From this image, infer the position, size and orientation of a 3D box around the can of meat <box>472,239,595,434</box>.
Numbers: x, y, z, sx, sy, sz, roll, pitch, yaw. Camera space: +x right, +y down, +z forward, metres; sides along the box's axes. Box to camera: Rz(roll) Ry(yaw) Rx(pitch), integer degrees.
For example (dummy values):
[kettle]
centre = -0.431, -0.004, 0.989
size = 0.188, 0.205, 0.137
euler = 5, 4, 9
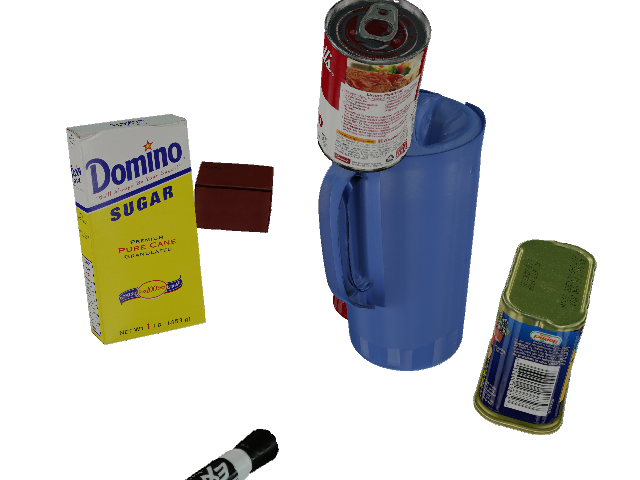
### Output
[can of meat]
centre = 0.138, 0.058, 0.681
size = 0.057, 0.084, 0.102
euler = 14, 33, 12

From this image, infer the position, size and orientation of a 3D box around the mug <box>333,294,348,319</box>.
[mug]
centre = 0.067, 0.050, 1.249
size = 0.117, 0.081, 0.093
euler = 27, 36, 33

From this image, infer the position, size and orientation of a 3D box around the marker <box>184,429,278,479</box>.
[marker]
centre = -0.059, 0.124, 0.531
size = 0.020, 0.020, 0.120
euler = 0, 15, 32

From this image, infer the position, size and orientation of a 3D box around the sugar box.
[sugar box]
centre = -0.150, -0.010, 0.880
size = 0.093, 0.176, 0.048
euler = -12, 19, -25

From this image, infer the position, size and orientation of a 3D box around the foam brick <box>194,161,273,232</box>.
[foam brick]
centre = -0.087, -0.045, 1.088
size = 0.078, 0.051, 0.053
euler = 4, 31, 0

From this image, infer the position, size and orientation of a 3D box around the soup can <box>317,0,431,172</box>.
[soup can]
centre = 0.034, -0.103, 0.710
size = 0.068, 0.068, 0.102
euler = 0, -39, -4

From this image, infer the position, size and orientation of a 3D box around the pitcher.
[pitcher]
centre = 0.069, -0.001, 0.951
size = 0.149, 0.243, 0.145
euler = -5, 32, -4
